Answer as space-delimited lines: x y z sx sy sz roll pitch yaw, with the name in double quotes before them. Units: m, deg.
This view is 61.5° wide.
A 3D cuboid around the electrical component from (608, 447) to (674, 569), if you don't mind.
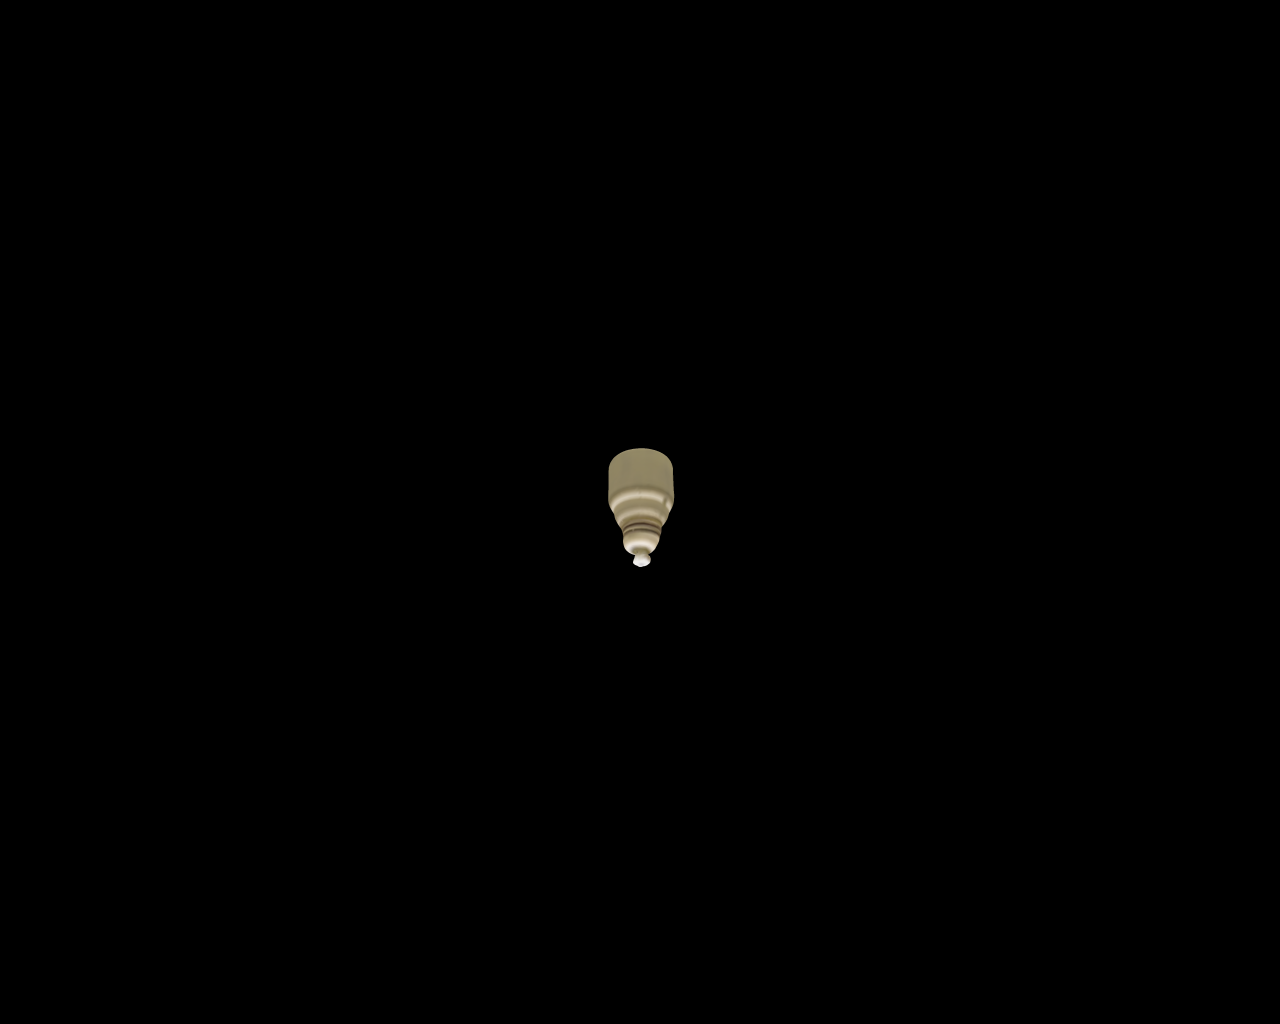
"electrical component" 0.001 -0.003 0.650 0.040 0.078 0.040 0 -32 0
